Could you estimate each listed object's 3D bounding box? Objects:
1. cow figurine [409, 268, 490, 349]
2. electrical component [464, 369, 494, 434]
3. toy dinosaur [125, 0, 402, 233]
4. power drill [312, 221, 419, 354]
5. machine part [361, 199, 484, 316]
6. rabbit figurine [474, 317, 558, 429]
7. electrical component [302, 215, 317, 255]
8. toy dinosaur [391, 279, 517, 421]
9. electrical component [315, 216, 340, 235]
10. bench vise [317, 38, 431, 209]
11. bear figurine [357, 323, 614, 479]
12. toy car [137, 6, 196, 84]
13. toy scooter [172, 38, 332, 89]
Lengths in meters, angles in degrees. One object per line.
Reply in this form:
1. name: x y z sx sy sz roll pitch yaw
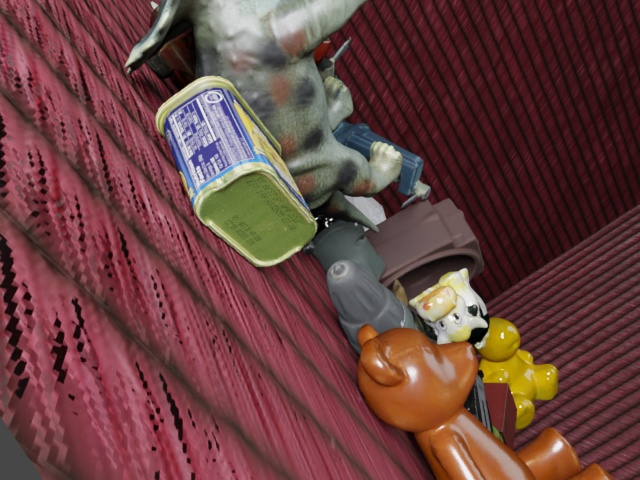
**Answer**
1. cow figurine: 0.156 0.090 0.621 0.098 0.068 0.167 59 19 10
2. electrical component: 0.136 0.176 0.516 0.074 0.048 0.119 48 35 -47
3. toy dinosaur: -0.038 -0.103 0.449 0.131 0.192 0.404 43 -22 47
4. power drill: 0.052 0.057 0.589 0.231 0.086 0.207 55 1 -33
5. machine part: 0.138 0.042 0.808 0.087 0.201 0.200 63 7 31
6. rabbit figurine: 0.294 0.187 0.873 0.163 0.122 0.173 37 -24 54
7. electrical component: -0.032 -0.038 0.600 0.078 0.045 0.102 51 6 -31
8. toy dinosaur: 0.204 0.230 0.824 0.470 0.105 0.199 59 -1 -26
9. electrical component: -0.020 -0.063 0.707 0.134 0.058 0.115 55 -6 8
10. bench vise: 0.050 -0.134 0.749 0.241 0.129 0.223 30 -45 20
11. bear figurine: 0.117 0.137 0.419 0.196 0.132 0.120 62 1 5
12. toy car: -0.082 -0.137 0.513 0.202 0.089 0.053 53 3 -41
13. toy scooter: -0.061 -0.167 0.584 0.075 0.184 0.135 22 -49 61
